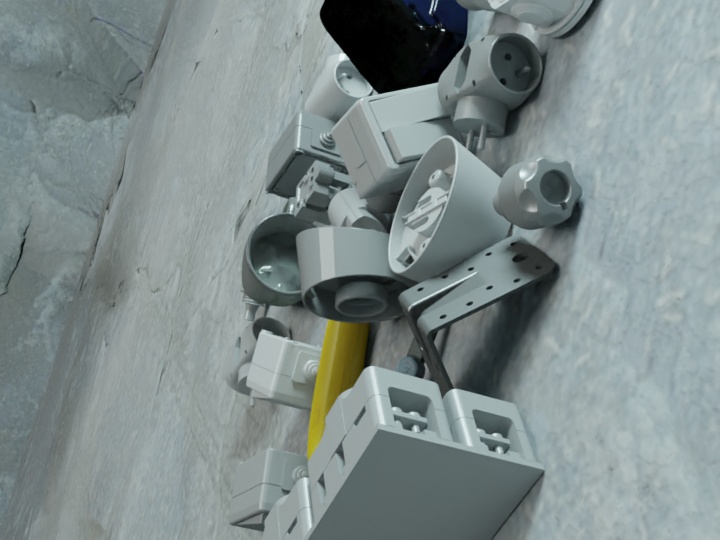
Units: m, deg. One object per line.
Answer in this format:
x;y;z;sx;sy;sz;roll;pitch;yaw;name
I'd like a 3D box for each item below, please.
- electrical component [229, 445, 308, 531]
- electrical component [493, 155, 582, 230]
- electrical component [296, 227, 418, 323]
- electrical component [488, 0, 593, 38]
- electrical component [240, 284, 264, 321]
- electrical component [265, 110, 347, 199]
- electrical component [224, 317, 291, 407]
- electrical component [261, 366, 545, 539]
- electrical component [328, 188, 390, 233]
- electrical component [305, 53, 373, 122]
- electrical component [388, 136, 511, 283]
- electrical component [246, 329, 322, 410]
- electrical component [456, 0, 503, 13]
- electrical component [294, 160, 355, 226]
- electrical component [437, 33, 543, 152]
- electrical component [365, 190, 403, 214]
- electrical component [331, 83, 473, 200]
-0.063;0.187;0.888;0.096;0.062;0.061;-39;40;57;electrical component
0.105;-0.046;0.665;0.062;0.043;0.043;165;119;-67;electrical component
0.000;0.000;0.823;0.099;0.099;0.064;138;138;-54;electrical component
0.126;-0.201;0.719;0.080;0.051;0.080;-51;30;46;electrical component
-0.116;0.026;1.186;0.035;0.035;0.061;-177;101;-69;electrical component
-0.049;-0.117;1.085;0.096;0.062;0.061;-47;33;49;electrical component
-0.104;0.101;1.085;0.077;0.043;0.079;-55;26;39;electrical component
0.014;0.150;0.657;0.186;0.105;0.060;-60;24;30;electrical component
0.002;-0.037;0.920;0.043;0.043;0.081;-67;21;16;electrical component
-0.020;-0.192;1.095;0.077;0.043;0.079;-37;41;58;electrical component
0.057;-0.037;0.741;0.099;0.064;0.099;-40;35;35;electrical component
-0.055;0.092;0.939;0.096;0.062;0.061;5;79;69;electrical component
0.098;-0.217;0.811;0.045;0.045;0.055;-70;21;8;electrical component
-0.026;-0.067;0.996;0.066;0.055;0.048;-49;32;48;electrical component
0.088;-0.119;0.764;0.077;0.043;0.079;-16;60;66;electrical component
0.030;-0.077;0.886;0.065;0.044;0.044;124;154;-49;electrical component
0.039;-0.101;0.814;0.061;0.096;0.061;-39;71;56;electrical component
